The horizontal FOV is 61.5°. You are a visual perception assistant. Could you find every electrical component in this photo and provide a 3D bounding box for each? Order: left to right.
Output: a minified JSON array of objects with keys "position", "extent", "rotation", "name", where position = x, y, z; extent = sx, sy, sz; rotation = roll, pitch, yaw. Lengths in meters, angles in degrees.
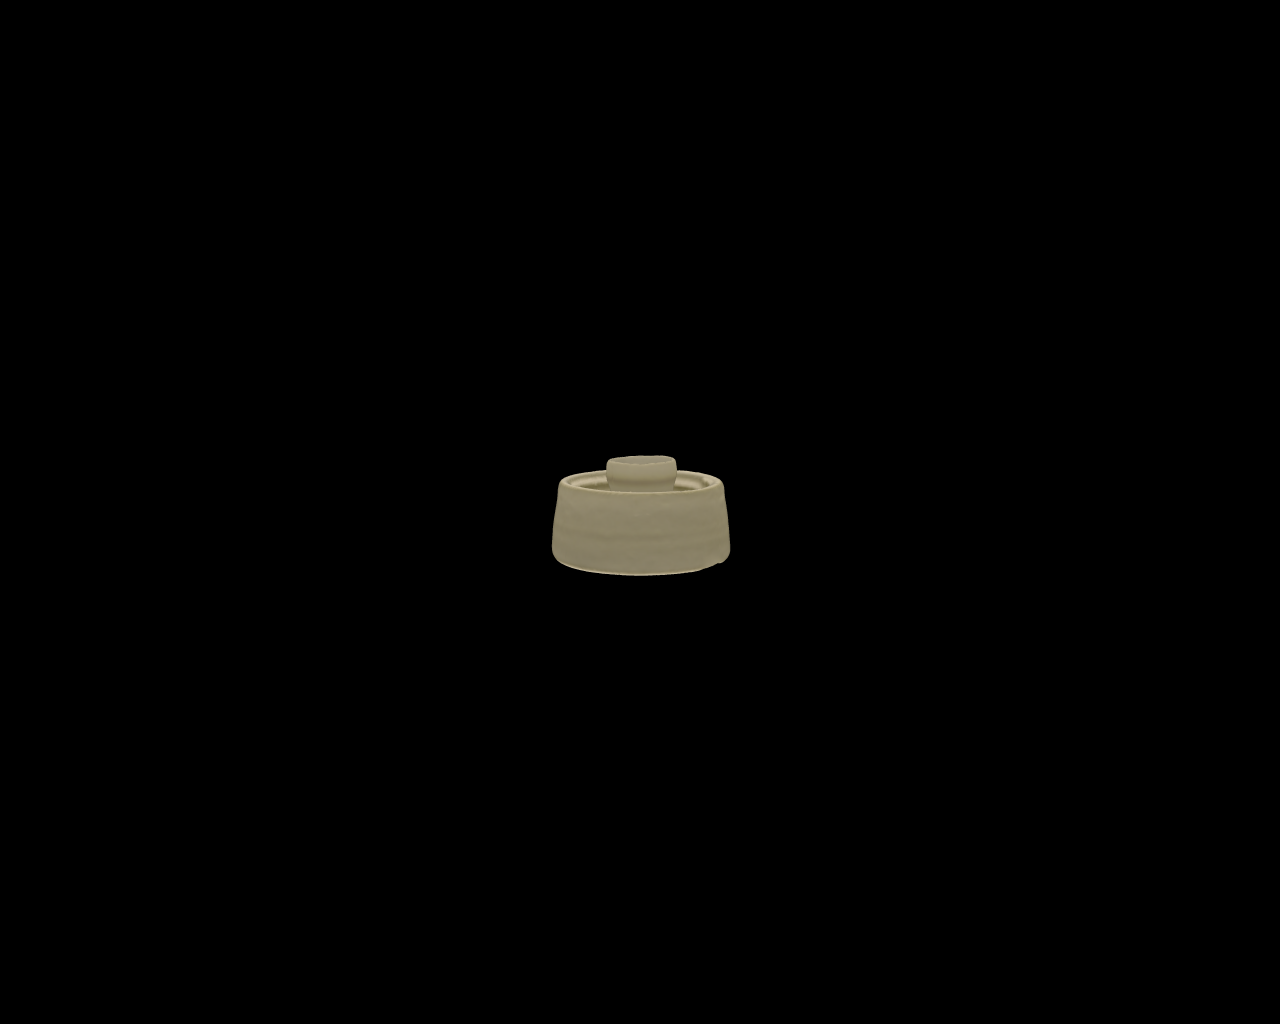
[{"position":[0.001,-0.003,0.650],"extent":[0.108,0.060,0.108],"rotation":[0,10,0],"name":"electrical component"}]
